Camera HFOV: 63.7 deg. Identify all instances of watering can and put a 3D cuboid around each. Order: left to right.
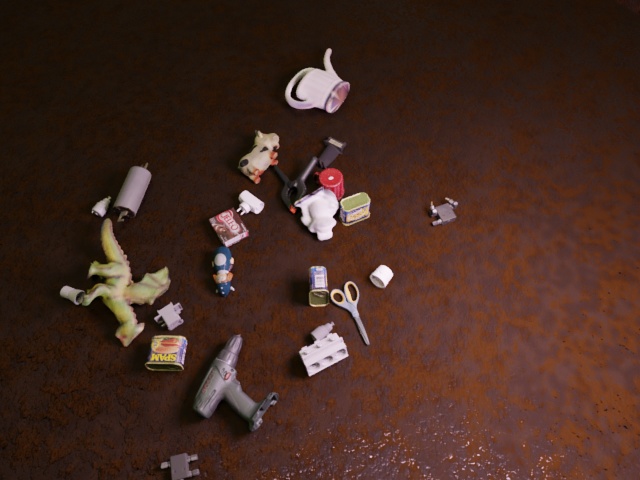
[{"bbox_3d":[0.017,-0.616,2.001,0.226,0.102,0.353,29,63,17],"label":"watering can"}]

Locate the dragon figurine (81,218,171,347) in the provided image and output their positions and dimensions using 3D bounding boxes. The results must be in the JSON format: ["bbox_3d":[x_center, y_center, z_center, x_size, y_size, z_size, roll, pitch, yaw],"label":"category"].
[{"bbox_3d":[-0.582,0.117,1.571,0.242,0.119,0.419,8,59,-14],"label":"dragon figurine"}]

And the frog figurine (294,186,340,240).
[{"bbox_3d":[0.005,-0.085,1.681,0.137,0.123,0.159,-30,97,-1],"label":"frog figurine"}]
